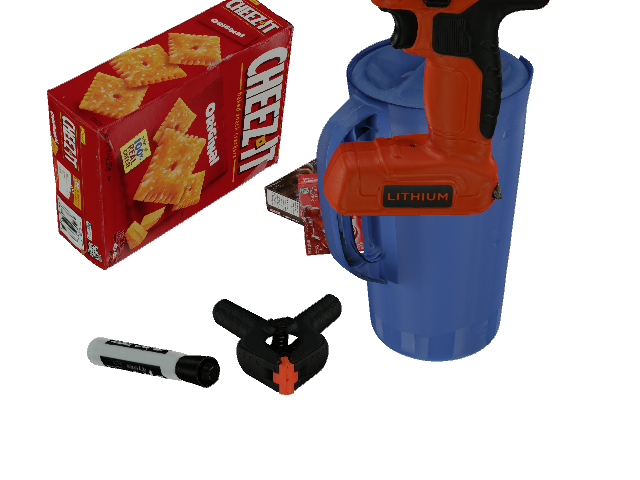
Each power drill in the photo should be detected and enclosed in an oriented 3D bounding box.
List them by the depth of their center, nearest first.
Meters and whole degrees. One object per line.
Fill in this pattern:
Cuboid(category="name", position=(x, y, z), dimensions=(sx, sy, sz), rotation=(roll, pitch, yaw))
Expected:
Cuboid(category="power drill", position=(0.045, -0.103, 0.604), dimensions=(0.184, 0.188, 0.057), rotation=(1, 36, -7))

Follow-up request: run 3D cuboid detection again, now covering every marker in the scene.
Cuboid(category="marker", position=(-0.106, 0.077, 0.676), dimensions=(0.121, 0.020, 0.020), rotation=(3, 2, 44))

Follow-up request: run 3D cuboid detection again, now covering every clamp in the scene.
Cuboid(category="clamp", position=(-0.045, 0.086, 0.945), dimensions=(0.120, 0.039, 0.171), rotation=(-5, 16, 6))

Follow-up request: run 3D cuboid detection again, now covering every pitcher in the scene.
Cuboid(category="pitcher", position=(0.081, -0.025, 0.822), dimensions=(0.149, 0.243, 0.145), rotation=(2, 33, 7))

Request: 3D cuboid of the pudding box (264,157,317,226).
Cuboid(category="pudding box", position=(-0.001, -0.060, 1.345), dimensions=(0.090, 0.039, 0.113), rotation=(23, 41, 34))

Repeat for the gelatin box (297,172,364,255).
Cuboid(category="gelatin box", position=(0.017, -0.030, 1.131), dimensions=(0.073, 0.089, 0.030), rotation=(-5, 29, 3))

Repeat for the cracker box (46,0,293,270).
Cuboid(category="cracker box", position=(-0.122, -0.092, 0.906), dimensions=(0.072, 0.164, 0.213), rotation=(38, 53, 24))
